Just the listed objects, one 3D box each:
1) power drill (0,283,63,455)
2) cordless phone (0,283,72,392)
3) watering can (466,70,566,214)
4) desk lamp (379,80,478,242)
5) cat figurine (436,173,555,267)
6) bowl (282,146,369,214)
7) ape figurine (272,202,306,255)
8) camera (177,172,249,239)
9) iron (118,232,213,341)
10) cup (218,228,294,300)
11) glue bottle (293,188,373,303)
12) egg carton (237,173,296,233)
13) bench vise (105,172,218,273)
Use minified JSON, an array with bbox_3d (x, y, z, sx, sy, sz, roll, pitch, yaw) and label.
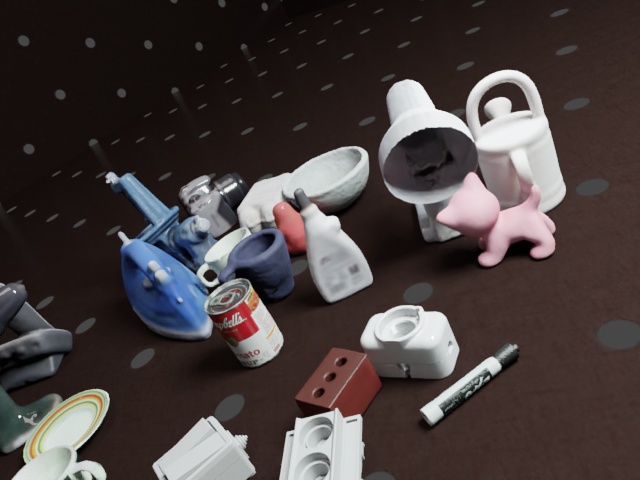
[{"bbox_3d":[-0.474,0.197,0.824,0.230,0.209,0.075,-35,29,-14],"label":"power drill"},{"bbox_3d":[-0.532,0.155,0.972,0.147,0.185,0.094,-23,28,7],"label":"cordless phone"},{"bbox_3d":[0.254,-0.136,0.772,0.101,0.194,0.172,-28,28,-2],"label":"watering can"},{"bbox_3d":[0.151,-0.103,0.785,0.117,0.214,0.203,-20,28,13],"label":"desk lamp"},{"bbox_3d":[0.215,-0.031,0.710,0.127,0.118,0.067,-14,31,24],"label":"cat figurine"},{"bbox_3d":[0.021,-0.096,1.038,0.167,0.075,0.167,-21,28,12],"label":"bowl"},{"bbox_3d":[-0.048,-0.025,0.958,0.078,0.092,0.076,-29,28,-3],"label":"ape figurine"},{"bbox_3d":[-0.218,-0.089,1.206,0.137,0.101,0.142,-35,29,-15],"label":"camera"},{"bbox_3d":[-0.262,0.065,0.937,0.119,0.142,0.257,-38,30,-20],"label":"iron"},{"bbox_3d":[-0.088,0.052,0.858,0.118,0.095,0.091,-40,30,-22],"label":"cup"},{"bbox_3d":[0.007,0.003,0.774,0.078,0.173,0.037,-25,28,3],"label":"glue bottle"},{"bbox_3d":[-0.092,-0.067,1.093,0.107,0.069,0.150,-13,31,24],"label":"egg carton"},{"bbox_3d":[-0.290,-0.045,1.064,0.207,0.220,0.121,-15,30,22],"label":"bench vise"}]
